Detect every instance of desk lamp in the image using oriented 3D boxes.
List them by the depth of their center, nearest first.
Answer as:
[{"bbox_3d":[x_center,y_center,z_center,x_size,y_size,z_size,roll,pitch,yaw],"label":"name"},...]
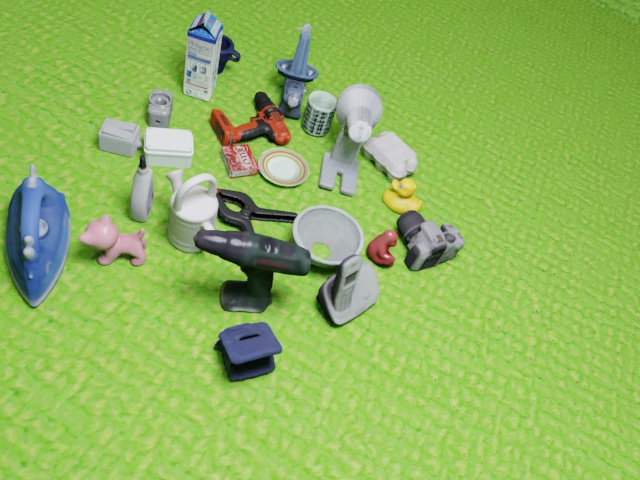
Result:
[{"bbox_3d":[0.082,-0.257,1.444,0.118,0.213,0.203,13,51,-7],"label":"desk lamp"}]

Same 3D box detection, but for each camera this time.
[{"bbox_3d":[0.259,-0.014,1.389,0.143,0.101,0.136,-15,60,-27],"label":"camera"}]

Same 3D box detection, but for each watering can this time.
[{"bbox_3d":[-0.269,-0.072,1.200,0.172,0.194,0.101,34,51,9],"label":"watering can"}]

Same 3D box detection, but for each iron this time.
[{"bbox_3d":[-0.548,-0.015,1.099,0.119,0.141,0.258,-3,55,-20],"label":"iron"}]

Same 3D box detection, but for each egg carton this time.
[{"bbox_3d":[0.191,-0.227,1.550,0.107,0.069,0.150,-31,68,-34],"label":"egg carton"}]

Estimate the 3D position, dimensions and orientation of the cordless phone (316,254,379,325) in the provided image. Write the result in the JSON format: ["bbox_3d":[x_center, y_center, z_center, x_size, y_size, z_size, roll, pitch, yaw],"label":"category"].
[{"bbox_3d":[0.075,0.083,1.199,0.148,0.185,0.094,-31,67,-34],"label":"cordless phone"}]

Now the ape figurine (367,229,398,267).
[{"bbox_3d":[0.154,0.011,1.340,0.076,0.092,0.078,20,50,-2],"label":"ape figurine"}]

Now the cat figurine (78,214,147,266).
[{"bbox_3d":[-0.413,-0.005,1.150,0.128,0.117,0.067,-1,54,-19],"label":"cat figurine"}]

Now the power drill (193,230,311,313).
[{"bbox_3d":[-0.140,0.060,1.131,0.230,0.208,0.075,4,53,-15],"label":"power drill"}]

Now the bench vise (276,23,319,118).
[{"bbox_3d":[-0.049,-0.452,1.546,0.122,0.219,0.207,-4,55,-20],"label":"bench vise"}]

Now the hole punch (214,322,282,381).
[{"bbox_3d":[-0.138,0.203,1.098,0.109,0.091,0.101,-10,58,-25],"label":"hole punch"}]

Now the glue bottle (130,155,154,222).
[{"bbox_3d":[-0.375,-0.117,1.213,0.037,0.173,0.078,13,51,-8],"label":"glue bottle"}]

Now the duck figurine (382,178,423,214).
[{"bbox_3d":[0.219,-0.117,1.464,0.104,0.086,0.077,28,50,4],"label":"duck figurine"}]

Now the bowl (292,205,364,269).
[{"bbox_3d":[0.012,0.005,1.310,0.167,0.074,0.167,9,52,-11],"label":"bowl"}]

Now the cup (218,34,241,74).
[{"bbox_3d":[-0.277,-0.508,1.596,0.117,0.095,0.092,27,50,4],"label":"cup"}]
